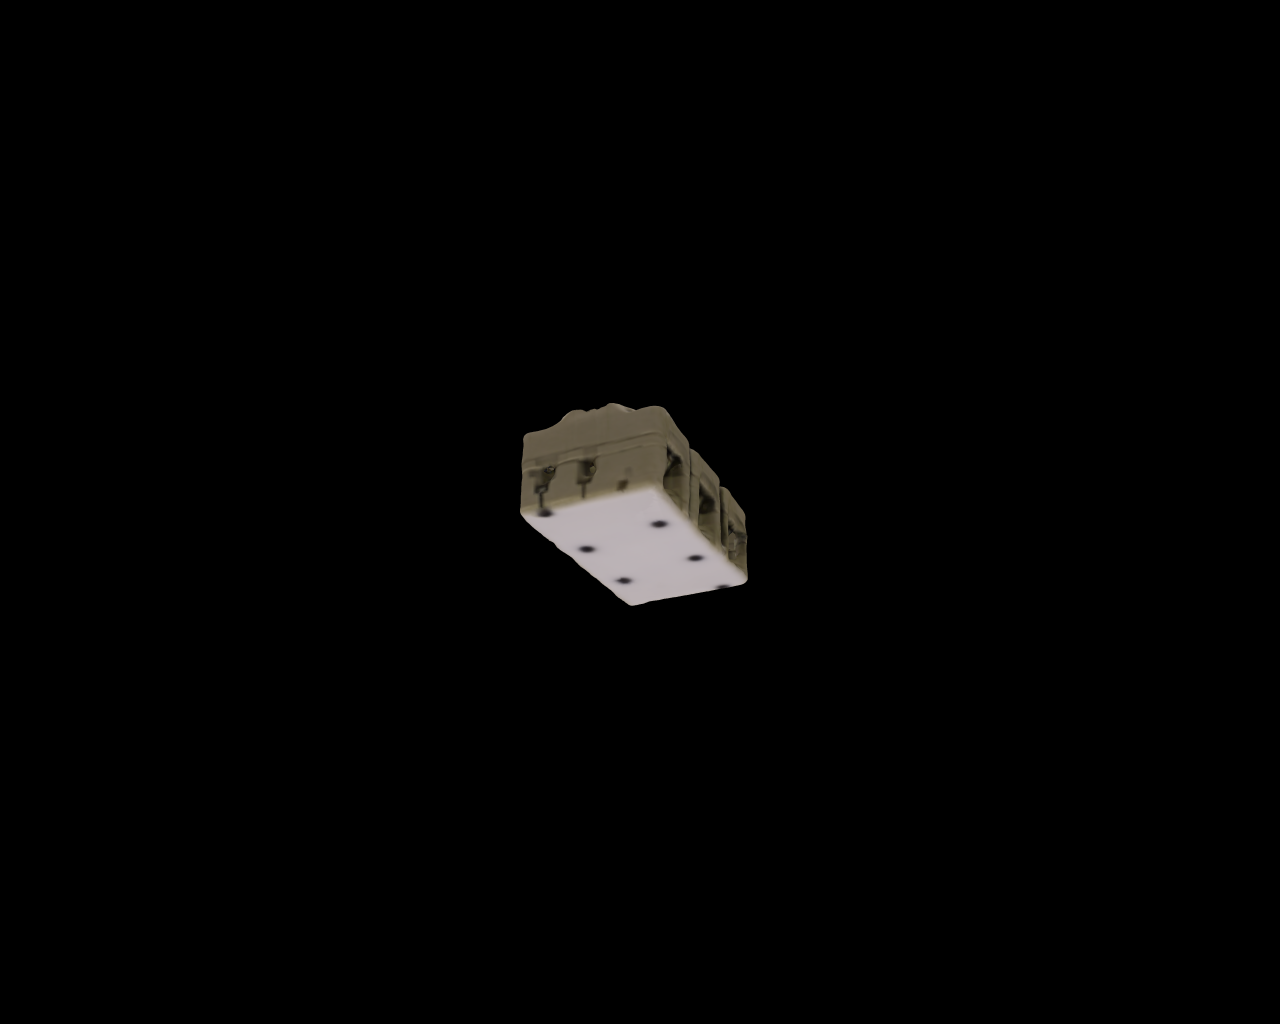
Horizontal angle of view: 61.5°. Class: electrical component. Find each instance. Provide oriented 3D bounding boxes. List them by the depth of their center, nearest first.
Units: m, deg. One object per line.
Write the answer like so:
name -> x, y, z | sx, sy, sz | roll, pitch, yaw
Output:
electrical component -> 0.001, -0.003, 0.650 | 0.089, 0.062, 0.150 | -11, -29, 21
